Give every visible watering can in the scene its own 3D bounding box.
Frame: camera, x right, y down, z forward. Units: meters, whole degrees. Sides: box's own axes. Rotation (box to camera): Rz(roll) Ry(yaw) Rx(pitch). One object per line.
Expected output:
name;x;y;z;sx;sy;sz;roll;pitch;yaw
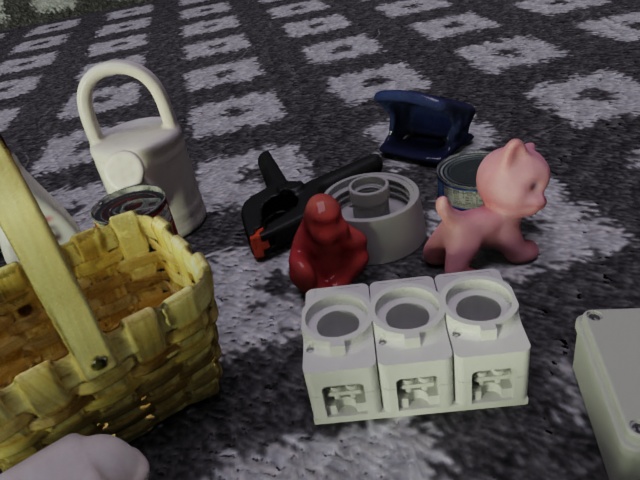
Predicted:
watering can;-0.194;-0.096;0.623;0.101;0.194;0.172;-24;36;-21

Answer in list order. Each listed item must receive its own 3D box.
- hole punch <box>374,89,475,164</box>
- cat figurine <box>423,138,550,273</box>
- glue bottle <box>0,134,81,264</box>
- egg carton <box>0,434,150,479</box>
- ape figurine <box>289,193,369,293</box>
hole punch;0.132;-0.159;0.727;0.108;0.091;0.101;19;43;36
cat figurine;0.153;-0.035;0.509;0.128;0.118;0.067;-22;35;-18
glue bottle;-0.291;-0.030;0.568;0.078;0.173;0.037;-31;39;-29
egg carton;-0.156;0.177;0.313;0.151;0.069;0.107;-29;38;-27
ape figurine;0.005;0.002;0.516;0.078;0.092;0.076;-14;33;-6
